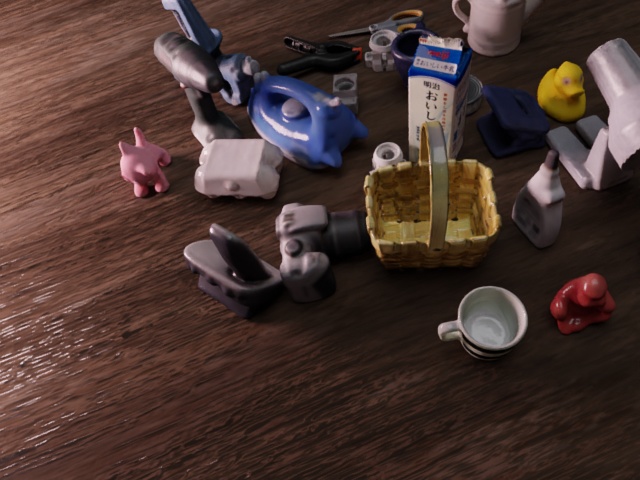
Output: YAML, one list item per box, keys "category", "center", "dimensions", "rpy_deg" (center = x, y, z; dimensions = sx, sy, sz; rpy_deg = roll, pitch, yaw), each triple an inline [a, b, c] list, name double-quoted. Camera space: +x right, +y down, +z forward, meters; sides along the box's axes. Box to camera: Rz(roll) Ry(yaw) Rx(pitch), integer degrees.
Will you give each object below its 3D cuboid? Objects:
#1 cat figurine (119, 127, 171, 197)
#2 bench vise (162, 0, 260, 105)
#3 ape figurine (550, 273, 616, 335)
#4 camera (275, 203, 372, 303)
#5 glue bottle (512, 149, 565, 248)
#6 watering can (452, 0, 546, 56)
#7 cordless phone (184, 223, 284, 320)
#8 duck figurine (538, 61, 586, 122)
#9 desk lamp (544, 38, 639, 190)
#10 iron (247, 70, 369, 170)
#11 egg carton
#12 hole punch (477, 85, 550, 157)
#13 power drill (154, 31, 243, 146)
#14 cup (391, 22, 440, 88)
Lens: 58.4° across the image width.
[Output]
- category: "cat figurine"
  center: [-0.308, -0.138, 0.990]
  dimensions: [0.067, 0.118, 0.127]
  rpy_deg: [-12, 55, 1]
- category: "bench vise"
  center: [-0.207, -0.372, 1.072]
  dimensions: [0.207, 0.220, 0.121]
  rpy_deg: [5, 57, 13]
- category: "ape figurine"
  center: [0.348, 0.076, 0.752]
  dimensions: [0.077, 0.092, 0.076]
  rpy_deg: [13, 59, 18]
- category: "camera"
  center: [0.008, 0.003, 0.852]
  dimensions: [0.136, 0.101, 0.143]
  rpy_deg: [-8, 55, 4]
- category: "glue bottle"
  center: [0.313, -0.064, 0.804]
  dimensions: [0.037, 0.173, 0.078]
  rpy_deg: [-24, 55, -7]
- category: "watering can"
  center: [0.337, -0.451, 1.053]
  dimensions: [0.173, 0.194, 0.100]
  rpy_deg: [-17, 55, -2]
- category: "cordless phone"
  center: [-0.135, 0.018, 0.813]
  dimensions: [0.147, 0.185, 0.094]
  rpy_deg: [25, 63, 24]
- category: "duck figurine"
  center: [0.419, -0.266, 0.979]
  dimensions: [0.077, 0.086, 0.104]
  rpy_deg: [-13, 55, 0]
- category: "desk lamp"
  center: [0.433, -0.167, 0.831]
  dimensions: [0.118, 0.214, 0.203]
  rpy_deg: [-20, 55, -4]
- category: "iron"
  center: [-0.047, -0.231, 0.997]
  dimensions: [0.257, 0.142, 0.119]
  rpy_deg: [29, 65, 25]
- category: "egg carton"
  center: [-0.138, -0.119, 0.978]
  dimensions: [0.150, 0.069, 0.107]
  rpy_deg: [1, 56, 10]
- category: "hole punch"
  center: [0.323, -0.209, 0.953]
  dimensions: [0.101, 0.091, 0.108]
  rpy_deg: [-15, 55, -1]
- category: "power drill"
  center: [-0.206, -0.257, 0.999]
  dimensions: [0.076, 0.209, 0.229]
  rpy_deg: [-34, 57, -14]
- category: "cup"
  center: [0.180, -0.335, 1.060]
  dimensions: [0.091, 0.095, 0.118]
  rpy_deg: [5, 57, 13]
